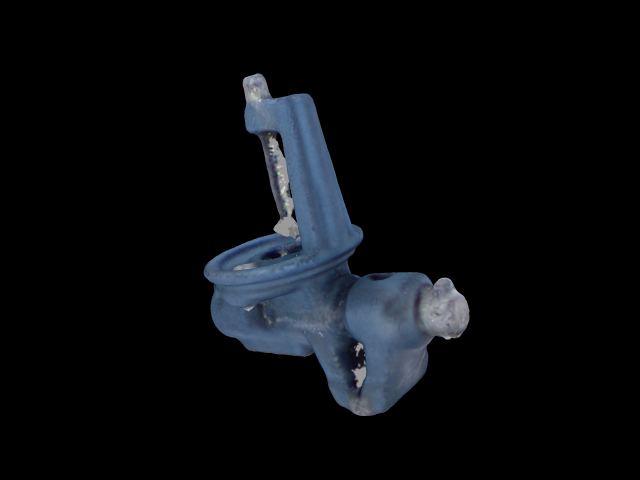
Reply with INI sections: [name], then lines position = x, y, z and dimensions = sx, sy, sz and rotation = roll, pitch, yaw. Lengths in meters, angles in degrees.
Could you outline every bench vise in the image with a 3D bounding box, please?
[bench vise]
position = 0.008, -0.003, 0.410
dimensions = 0.207, 0.220, 0.122
rotation = 7, 23, 17
